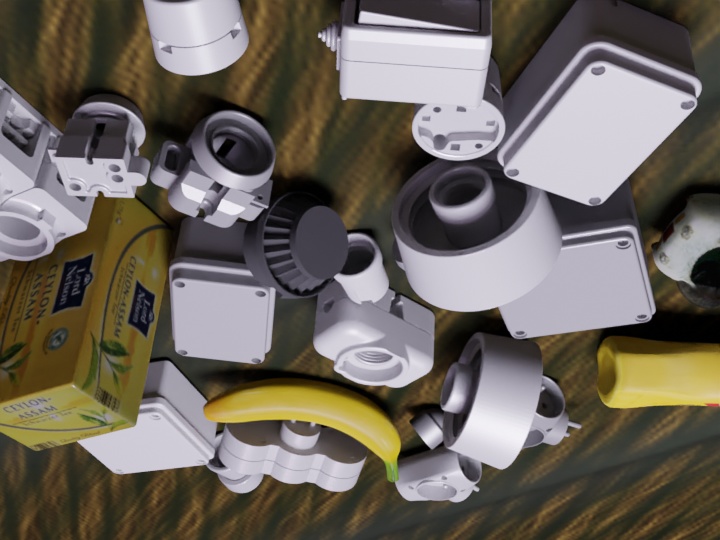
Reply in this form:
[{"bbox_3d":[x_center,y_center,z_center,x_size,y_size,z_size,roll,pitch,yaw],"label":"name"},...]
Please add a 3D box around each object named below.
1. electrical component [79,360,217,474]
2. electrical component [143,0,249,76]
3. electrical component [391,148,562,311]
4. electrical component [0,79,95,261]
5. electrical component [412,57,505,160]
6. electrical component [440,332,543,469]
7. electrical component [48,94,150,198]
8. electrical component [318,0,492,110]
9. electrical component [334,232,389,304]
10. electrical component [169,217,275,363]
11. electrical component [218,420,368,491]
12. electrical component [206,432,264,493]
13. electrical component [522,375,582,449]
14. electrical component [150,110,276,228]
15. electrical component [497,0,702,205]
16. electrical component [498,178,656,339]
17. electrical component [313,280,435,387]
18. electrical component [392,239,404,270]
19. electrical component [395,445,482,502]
[{"bbox_3d":[-0.204,0.138,1.001,0.109,0.056,0.108,-9,142,18],"label":"electrical component"},{"bbox_3d":[-0.094,-0.146,0.607,0.055,0.055,0.047,0,140,7],"label":"electrical component"},{"bbox_3d":[0.072,-0.033,0.701,0.108,0.108,0.060,-9,136,18],"label":"electrical component"},{"bbox_3d":[-0.259,-0.074,0.715,0.089,0.061,0.150,-17,139,26],"label":"electrical component"},{"bbox_3d":[0.060,-0.102,0.654,0.055,0.047,0.055,3,144,2],"label":"electrical component"},{"bbox_3d":[0.101,0.103,0.882,0.060,0.108,0.108,17,142,-6],"label":"electrical component"},{"bbox_3d":[-0.167,-0.081,0.701,0.066,0.055,0.048,2,144,3],"label":"electrical component"},{"bbox_3d":[0.025,-0.135,0.601,0.096,0.061,0.061,4,144,1],"label":"electrical component"},{"bbox_3d":[0.000,0.000,0.808,0.040,0.040,0.046,-6,148,14],"label":"electrical component"},{"bbox_3d":[-0.104,0.018,0.827,0.078,0.057,0.113,7,144,-3],"label":"electrical component"},{"bbox_3d":[-0.059,0.158,1.019,0.138,0.052,0.073,13,121,-11],"label":"electrical component"},{"bbox_3d":[-0.125,0.193,1.077,0.045,0.045,0.055,-8,142,16],"label":"electrical component"},{"bbox_3d":[0.160,0.135,0.968,0.079,0.044,0.077,18,142,-18],"label":"electrical component"},{"bbox_3d":[-0.091,-0.068,0.709,0.078,0.058,0.057,21,143,-21],"label":"electrical component"},{"bbox_3d":[0.140,-0.098,0.643,0.078,0.057,0.113,17,142,-16],"label":"electrical component"},{"bbox_3d":[0.147,-0.007,0.767,0.109,0.056,0.108,-9,142,18],"label":"electrical component"},{"bbox_3d":[0.012,0.053,0.860,0.095,0.059,0.054,28,138,-28],"label":"electrical component"},{"bbox_3d":[0.056,-0.009,0.784,0.045,0.045,0.055,-24,134,33],"label":"electrical component"},{"bbox_3d":[0.088,0.207,1.074,0.077,0.044,0.079,-24,135,32],"label":"electrical component"}]
